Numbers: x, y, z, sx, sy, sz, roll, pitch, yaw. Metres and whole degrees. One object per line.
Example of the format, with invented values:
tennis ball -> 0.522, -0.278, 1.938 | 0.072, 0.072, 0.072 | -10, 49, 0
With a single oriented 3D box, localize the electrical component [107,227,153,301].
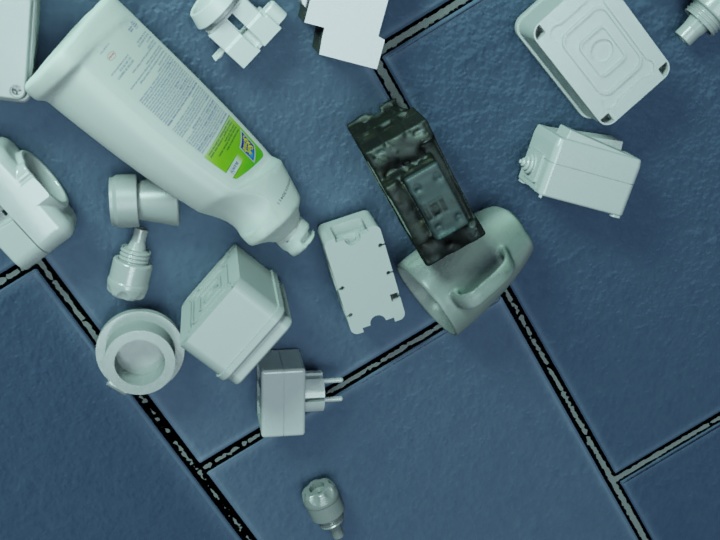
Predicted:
electrical component -> -0.192, -0.007, 0.911 | 0.035, 0.035, 0.061 | 13, 103, -14

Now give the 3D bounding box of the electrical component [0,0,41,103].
electrical component -> -0.300, -0.190, 0.815 | 0.109, 0.056, 0.108 | 6, 108, -12

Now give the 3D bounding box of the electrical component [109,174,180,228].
electrical component -> -0.178, -0.058, 0.890 | 0.055, 0.045, 0.045 | -3, 110, -9

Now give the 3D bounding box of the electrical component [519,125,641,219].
electrical component -> 0.185, -0.092, 0.935 | 0.096, 0.061, 0.061 | 13, 106, -14

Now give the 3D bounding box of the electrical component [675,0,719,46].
electrical component -> 0.299, -0.220, 0.920 | 0.048, 0.048, 0.062 | 39, 105, -20

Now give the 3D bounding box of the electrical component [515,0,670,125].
electrical component -> 0.194, -0.188, 0.905 | 0.078, 0.057, 0.113 | -42, 111, 6

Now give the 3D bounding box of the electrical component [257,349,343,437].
electrical component -> -0.053, 0.110, 0.970 | 0.077, 0.047, 0.065 | -2, 109, -10

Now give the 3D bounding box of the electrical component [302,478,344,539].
electrical component -> -0.031, 0.230, 1.024 | 0.035, 0.035, 0.061 | -22, 114, -2

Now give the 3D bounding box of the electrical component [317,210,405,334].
electrical component -> 0.000, 0.000, 0.936 | 0.050, 0.055, 0.089 | -18, 111, -3

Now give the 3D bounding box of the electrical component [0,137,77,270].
electrical component -> -0.277, -0.057, 0.867 | 0.059, 0.053, 0.095 | -37, 111, 4

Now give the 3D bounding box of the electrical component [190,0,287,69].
electrical component -> -0.101, -0.198, 0.854 | 0.066, 0.048, 0.055 | -46, 118, 7

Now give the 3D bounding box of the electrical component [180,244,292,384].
electrical component -> -0.104, 0.036, 0.900 | 0.057, 0.113, 0.078 | 39, 98, -17
